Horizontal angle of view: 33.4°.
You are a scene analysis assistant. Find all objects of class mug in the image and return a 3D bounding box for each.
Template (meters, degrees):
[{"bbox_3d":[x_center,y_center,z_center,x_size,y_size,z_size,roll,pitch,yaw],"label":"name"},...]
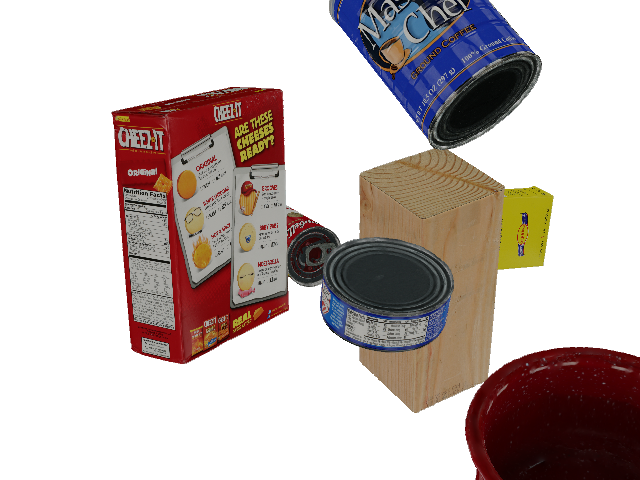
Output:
[{"bbox_3d":[0.109,0.101,0.389,0.117,0.081,0.093,5,36,9],"label":"mug"}]

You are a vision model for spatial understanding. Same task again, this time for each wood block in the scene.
[{"bbox_3d":[0.094,0.035,0.941,0.090,0.206,0.091,-20,38,-26],"label":"wood block"}]

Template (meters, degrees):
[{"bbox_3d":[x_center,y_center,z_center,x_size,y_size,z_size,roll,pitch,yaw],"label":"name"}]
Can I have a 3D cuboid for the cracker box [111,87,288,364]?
[{"bbox_3d":[-0.101,-0.019,0.944,0.072,0.214,0.163,7,18,32],"label":"cracker box"}]

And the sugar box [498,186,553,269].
[{"bbox_3d":[0.186,-0.011,1.255,0.176,0.093,0.048,-6,20,-26],"label":"sugar box"}]

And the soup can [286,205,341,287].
[{"bbox_3d":[-0.030,0.003,1.184,0.068,0.068,0.102,0,17,-30],"label":"soup can"}]

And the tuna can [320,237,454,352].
[{"bbox_3d":[0.043,0.035,0.699,0.086,0.034,0.086,4,33,-3],"label":"tuna can"}]

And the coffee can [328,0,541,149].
[{"bbox_3d":[0.086,-0.155,0.818,0.102,0.140,0.103,-30,-21,-13],"label":"coffee can"}]
